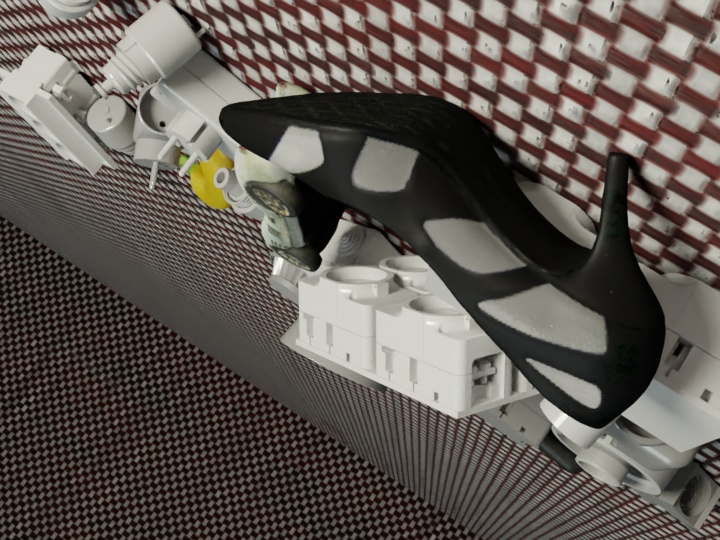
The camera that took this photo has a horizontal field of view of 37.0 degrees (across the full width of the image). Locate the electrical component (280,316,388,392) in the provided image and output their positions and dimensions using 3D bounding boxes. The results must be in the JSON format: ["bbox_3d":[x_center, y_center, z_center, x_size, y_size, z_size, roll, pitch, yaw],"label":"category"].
[{"bbox_3d":[-0.012,0.065,0.912,0.099,0.064,0.099,33,168,8],"label":"electrical component"}]

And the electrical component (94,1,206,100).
[{"bbox_3d":[-0.139,-0.140,0.699,0.040,0.078,0.040,48,174,7],"label":"electrical component"}]

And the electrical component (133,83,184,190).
[{"bbox_3d":[-0.164,-0.106,0.879,0.043,0.079,0.077,9,173,-13],"label":"electrical component"}]

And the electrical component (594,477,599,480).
[{"bbox_3d":[0.237,0.175,0.975,0.040,0.040,0.046,42,160,-29],"label":"electrical component"}]

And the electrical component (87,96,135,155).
[{"bbox_3d":[-0.227,-0.132,1.022,0.040,0.040,0.078,28,166,27],"label":"electrical component"}]

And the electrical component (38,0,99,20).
[{"bbox_3d":[-0.190,-0.190,0.707,0.043,0.043,0.062,39,166,-20],"label":"electrical component"}]

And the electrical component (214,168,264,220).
[{"bbox_3d":[-0.092,-0.067,0.885,0.043,0.043,0.062,23,-177,42],"label":"electrical component"}]

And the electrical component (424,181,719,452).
[{"bbox_3d":[0.134,0.023,0.625,0.186,0.060,0.105,33,167,9],"label":"electrical component"}]

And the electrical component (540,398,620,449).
[{"bbox_3d":[0.161,0.073,0.703,0.043,0.081,0.043,37,-166,-11],"label":"electrical component"}]

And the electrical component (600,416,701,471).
[{"bbox_3d":[0.194,0.096,0.756,0.095,0.053,0.059,34,167,5],"label":"electrical component"}]

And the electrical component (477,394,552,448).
[{"bbox_3d":[0.132,0.110,0.961,0.089,0.055,0.050,36,167,-4],"label":"electrical component"}]

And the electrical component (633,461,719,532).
[{"bbox_3d":[0.267,0.184,0.922,0.081,0.042,0.064,43,167,-30],"label":"electrical component"}]

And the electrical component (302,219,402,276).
[{"bbox_3d":[0.000,0.000,0.910,0.100,0.048,0.100,20,160,49],"label":"electrical component"}]

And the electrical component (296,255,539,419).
[{"bbox_3d":[0.048,0.038,0.770,0.105,0.060,0.186,-11,-162,-35],"label":"electrical component"}]

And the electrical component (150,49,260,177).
[{"bbox_3d":[-0.112,-0.102,0.760,0.083,0.075,0.047,39,167,-17],"label":"electrical component"}]

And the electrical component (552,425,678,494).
[{"bbox_3d":[0.206,0.138,0.863,0.108,0.060,0.108,33,167,8],"label":"electrical component"}]

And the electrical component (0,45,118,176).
[{"bbox_3d":[-0.281,-0.154,1.029,0.079,0.063,0.121,28,166,29],"label":"electrical component"}]
